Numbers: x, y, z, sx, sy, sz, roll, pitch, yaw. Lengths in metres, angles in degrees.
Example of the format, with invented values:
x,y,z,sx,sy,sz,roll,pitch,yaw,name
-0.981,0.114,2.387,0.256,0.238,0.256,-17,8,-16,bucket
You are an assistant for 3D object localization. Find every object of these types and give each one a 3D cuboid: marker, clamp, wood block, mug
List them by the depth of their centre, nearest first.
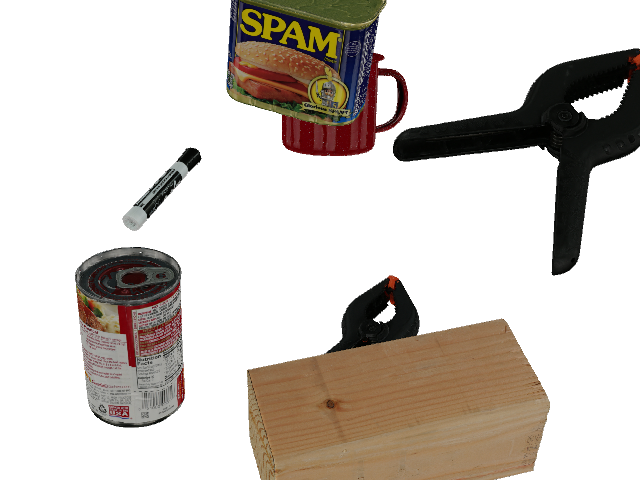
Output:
x,y,z,sx,sy,sz,roll,pitch,yaw,name
0.182,-0.071,0.785,0.209,0.165,0.036,-32,-32,-18,clamp
0.055,0.136,0.808,0.206,0.090,0.091,-10,44,-12,wood block
0.019,-0.120,0.924,0.117,0.081,0.093,-4,17,-15,mug
-0.153,-0.053,1.045,0.020,0.020,0.121,0,38,34,marker
0.061,0.105,1.065,0.120,0.039,0.171,18,50,20,clamp

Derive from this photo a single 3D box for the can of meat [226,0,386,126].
x,y,z,sx,sy,sz,roll,pitch,yaw,name
-0.013,-0.131,0.717,0.102,0.084,0.057,18,42,11,can of meat

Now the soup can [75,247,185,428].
x,y,z,sx,sy,sz,roll,pitch,yaw,name
-0.125,0.065,0.711,0.068,0.102,0.068,1,29,-1,soup can
